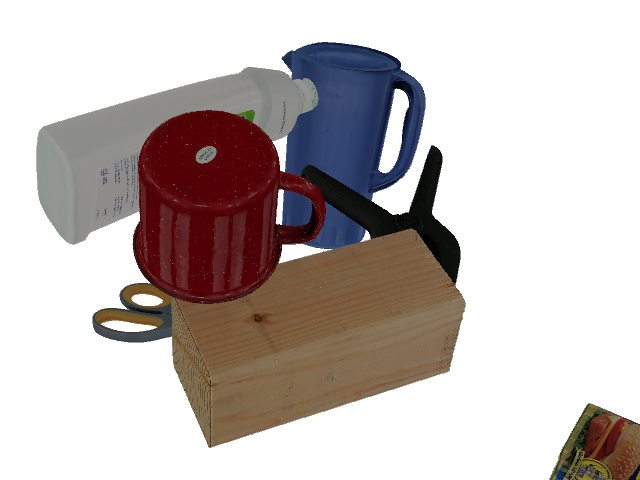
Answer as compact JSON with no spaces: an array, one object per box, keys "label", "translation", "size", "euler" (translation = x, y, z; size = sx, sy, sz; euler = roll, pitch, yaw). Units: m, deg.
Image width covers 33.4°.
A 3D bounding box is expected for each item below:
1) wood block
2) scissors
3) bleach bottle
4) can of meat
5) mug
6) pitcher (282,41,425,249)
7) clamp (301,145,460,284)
[{"label":"wood block","translation":[-0.004,0.072,0.830],"size":[0.205,0.090,0.091],"euler":[-14,47,-19]},{"label":"scissors","translation":[-0.118,0.076,1.039],"size":[0.201,0.016,0.096],"euler":[3,32,-2]},{"label":"bleach bottle","translation":[-0.112,-0.085,0.904],"size":[0.250,0.068,0.103],"euler":[-23,-32,-30]},{"label":"can of meat","translation":[0.219,0.176,0.785],"size":[0.084,0.057,0.101],"euler":[22,39,23]},{"label":"mug","translation":[-0.055,-0.021,0.637],"size":[0.117,0.093,0.081],"euler":[7,-39,-1]},{"label":"pitcher","translation":[0.027,-0.114,1.320],"size":[0.144,0.243,0.149],"euler":[-3,25,-22]},{"label":"clamp","translation":[0.076,-0.013,1.107],"size":[0.164,0.210,0.036],"euler":[-5,-36,-15]}]
